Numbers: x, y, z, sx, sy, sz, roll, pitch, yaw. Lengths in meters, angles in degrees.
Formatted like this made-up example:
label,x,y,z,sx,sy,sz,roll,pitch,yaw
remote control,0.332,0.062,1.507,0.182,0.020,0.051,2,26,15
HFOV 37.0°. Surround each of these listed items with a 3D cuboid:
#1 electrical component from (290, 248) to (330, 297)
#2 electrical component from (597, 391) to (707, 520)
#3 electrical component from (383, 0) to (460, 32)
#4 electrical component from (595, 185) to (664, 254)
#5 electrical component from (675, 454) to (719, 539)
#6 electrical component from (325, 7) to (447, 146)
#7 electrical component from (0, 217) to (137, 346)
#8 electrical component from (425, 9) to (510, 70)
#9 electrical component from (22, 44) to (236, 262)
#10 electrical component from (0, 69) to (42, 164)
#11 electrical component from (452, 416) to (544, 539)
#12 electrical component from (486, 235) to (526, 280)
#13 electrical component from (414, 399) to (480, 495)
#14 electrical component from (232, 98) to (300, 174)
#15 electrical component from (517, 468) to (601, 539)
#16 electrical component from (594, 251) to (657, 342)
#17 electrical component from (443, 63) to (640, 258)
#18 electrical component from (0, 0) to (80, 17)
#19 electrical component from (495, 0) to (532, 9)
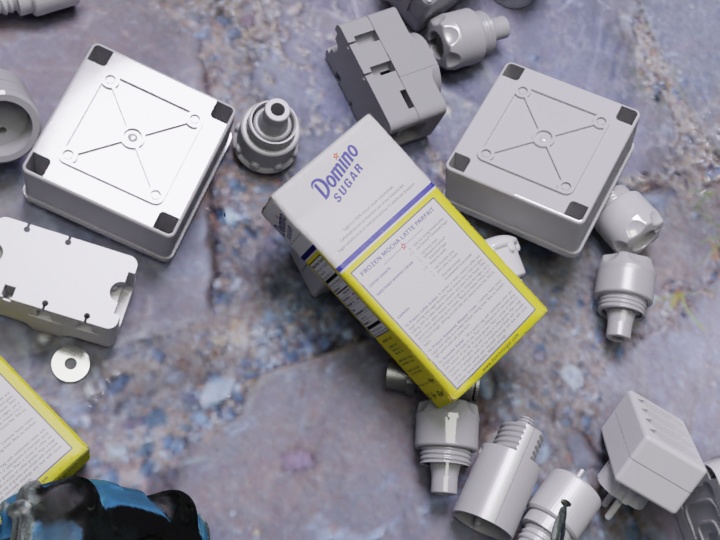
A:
label,x,y,z,sx,sy,sz,roll,pitch,yaw
electrical component,0.000,0.000,0.743,0.066,0.047,0.076,-24,79,-20
electrical component,0.189,0.137,0.736,0.047,0.083,0.075,30,106,-2
electrical component,0.052,-0.231,0.828,0.096,0.061,0.061,-40,85,-14
electrical component,0.194,-0.043,0.810,0.043,0.043,0.062,-24,59,-20
electrical component,0.266,0.181,0.734,0.057,0.078,0.113,-14,76,-15
electrical component,0.022,-0.140,0.793,0.056,0.050,0.089,-22,79,-19
electrical component,-0.193,0.010,0.687,0.089,0.055,0.050,18,69,-8
electrical component,0.085,-0.180,0.826,0.062,0.043,0.043,-19,78,-20
electrical component,-0.154,-0.078,0.726,0.109,0.056,0.108,25,68,-5
electrical component,-0.283,-0.092,0.701,0.138,0.052,0.073,-24,41,-14
electrical component,0.098,0.136,0.725,0.043,0.043,0.081,29,68,-3
electrical component,0.098,0.009,0.767,0.048,0.048,0.062,-18,84,-19
electrical component,0.058,0.119,0.721,0.043,0.043,0.062,8,72,-11
electrical component,-0.062,-0.099,0.752,0.048,0.062,0.048,4,71,-13
electrical component,0.129,0.170,0.723,0.040,0.040,0.078,42,68,2
electrical component,0.193,0.021,0.786,0.043,0.043,0.062,15,70,-9
electrical component,0.131,-0.080,0.781,0.109,0.056,0.108,25,67,16
electrical component,-0.234,-0.197,0.754,0.078,0.040,0.040,-23,79,-19
electrical component,0.132,-0.244,0.838,0.043,0.081,0.043,4,71,-13
